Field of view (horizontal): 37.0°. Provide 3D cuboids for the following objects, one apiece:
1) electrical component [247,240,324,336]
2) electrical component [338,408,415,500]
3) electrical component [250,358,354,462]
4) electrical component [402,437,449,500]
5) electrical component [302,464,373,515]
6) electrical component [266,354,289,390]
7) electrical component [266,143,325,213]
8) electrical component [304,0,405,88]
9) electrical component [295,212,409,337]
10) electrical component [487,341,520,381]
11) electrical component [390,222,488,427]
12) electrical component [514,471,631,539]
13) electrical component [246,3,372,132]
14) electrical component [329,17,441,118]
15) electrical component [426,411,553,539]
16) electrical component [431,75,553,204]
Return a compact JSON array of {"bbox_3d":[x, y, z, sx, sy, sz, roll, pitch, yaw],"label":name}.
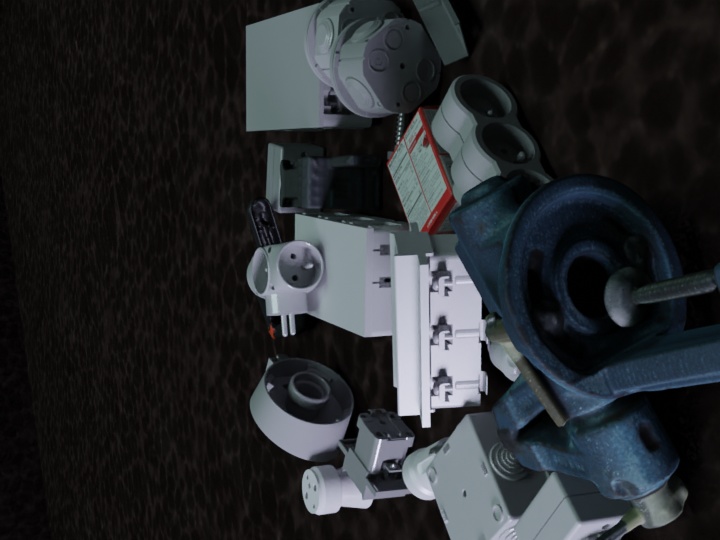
[{"bbox_3d":[-0.066,0.018,0.944,0.077,0.044,0.079,163,103,-64],"label":"electrical component"},{"bbox_3d":[0.017,0.159,0.934,0.081,0.042,0.063,46,130,54],"label":"electrical component"},{"bbox_3d":[-0.055,0.133,1.024,0.099,0.099,0.064,60,137,44],"label":"electrical component"},{"bbox_3d":[0.061,0.155,0.846,0.046,0.040,0.040,-44,53,49],"label":"electrical component"},{"bbox_3d":[-0.021,0.202,1.001,0.045,0.055,0.045,178,90,-64],"label":"electrical component"},{"bbox_3d":[-0.077,0.127,1.125,0.066,0.048,0.055,41,121,56],"label":"electrical component"},{"bbox_3d":[-0.057,-0.088,1.061,0.077,0.047,0.065,-153,64,-61],"label":"electrical component"},{"bbox_3d":[-0.002,-0.192,0.902,0.051,0.080,0.080,14,104,58],"label":"electrical component"},{"bbox_3d":[0.000,0.000,0.933,0.150,0.062,0.089,-164,73,-63],"label":"electrical component"},{"bbox_3d":[0.105,0.054,0.750,0.061,0.035,0.035,-139,52,-60],"label":"electrical component"},{"bbox_3d":[0.055,0.036,0.753,0.078,0.063,0.121,-96,4,-67],"label":"electrical component"},{"bbox_3d":[0.142,0.172,0.669,0.065,0.047,0.076,112,146,-41],"label":"electrical component"},{"bbox_3d":[-0.048,-0.185,1.018,0.186,0.060,0.105,-167,76,-64],"label":"electrical component"},{"bbox_3d":[0.020,-0.162,0.858,0.051,0.080,0.080,14,104,58],"label":"electrical component"},{"bbox_3d":[0.094,0.156,0.766,0.099,0.048,0.099,117,142,-46],"label":"electrical component"},{"bbox_3d":[0.088,-0.063,0.754,0.073,0.052,0.138,118,142,-46],"label":"electrical component"}]
